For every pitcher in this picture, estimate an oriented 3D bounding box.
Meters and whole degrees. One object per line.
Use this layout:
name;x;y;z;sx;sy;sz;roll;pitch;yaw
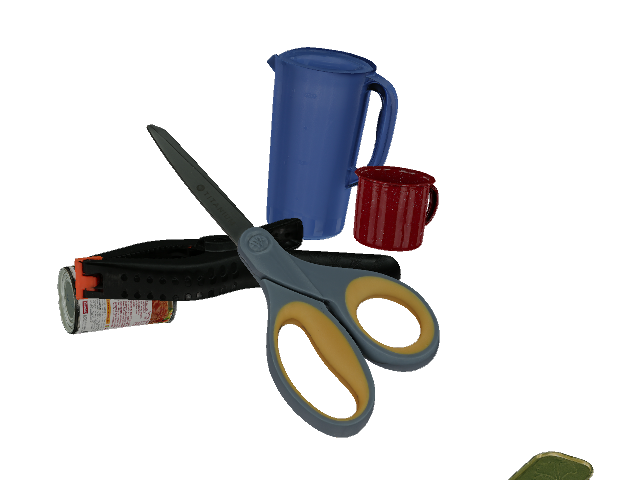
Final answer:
pitcher;0.003;-0.126;1.414;0.144;0.243;0.149;-1;24;-20

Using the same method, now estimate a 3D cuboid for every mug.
mug;0.091;-0.038;1.242;0.117;0.081;0.093;-8;21;-39

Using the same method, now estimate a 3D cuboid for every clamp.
clamp;-0.061;0.018;0.735;0.209;0.036;0.165;-7;13;-32

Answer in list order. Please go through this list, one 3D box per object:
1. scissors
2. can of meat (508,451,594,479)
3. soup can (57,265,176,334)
scissors;-0.011;0.005;0.545;0.096;0.202;0.016;-17;-29;-18
can of meat;0.192;0.244;0.912;0.058;0.084;0.101;10;27;42
soup can;-0.201;0.054;1.054;0.102;0.068;0.069;-6;3;-27
